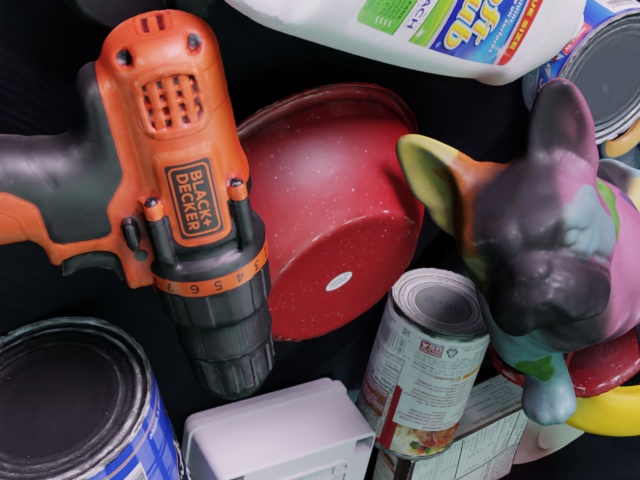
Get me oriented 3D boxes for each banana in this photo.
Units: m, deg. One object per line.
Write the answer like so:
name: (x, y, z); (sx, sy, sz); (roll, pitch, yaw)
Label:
banana: (0.222, 0.117, 0.803); (0.197, 0.037, 0.070); (22, 108, -37)

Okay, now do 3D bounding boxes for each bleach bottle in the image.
bleach bottle: (0.060, -0.122, 0.461); (0.250, 0.068, 0.103); (-2, 125, -56)

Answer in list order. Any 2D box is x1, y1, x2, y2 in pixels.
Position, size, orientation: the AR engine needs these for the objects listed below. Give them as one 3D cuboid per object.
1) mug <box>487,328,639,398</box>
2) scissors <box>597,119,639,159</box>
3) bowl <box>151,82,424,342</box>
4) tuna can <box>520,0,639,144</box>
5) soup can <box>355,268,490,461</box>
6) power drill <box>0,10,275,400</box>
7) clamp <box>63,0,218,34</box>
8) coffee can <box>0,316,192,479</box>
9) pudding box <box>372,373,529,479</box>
mug: (0.161, 0.049, 0.698); (0.117, 0.082, 0.093); (-36, 139, -4)
scissors: (0.212, -0.124, 0.633); (0.096, 0.016, 0.202); (-20, 135, -21)
bowl: (-0.004, 0.001, 0.536); (0.162, 0.055, 0.162); (-25, 148, -18)
tuna can: (0.156, -0.097, 0.602); (0.086, 0.034, 0.086); (-20, 135, -21)
soup can: (0.064, 0.077, 0.663); (0.068, 0.069, 0.102); (-9, 130, -30)
power drill: (-0.115, 0.009, 0.440); (0.187, 0.057, 0.184); (-14, 122, -8)
clamp: (-0.058, -0.101, 0.442); (0.171, 0.039, 0.120); (17, 110, -46)
coffee can: (-0.119, 0.122, 0.544); (0.102, 0.103, 0.140); (-26, 137, -15)
pudding box: (0.094, 0.151, 0.766); (0.113, 0.039, 0.090); (-21, 139, -27)
